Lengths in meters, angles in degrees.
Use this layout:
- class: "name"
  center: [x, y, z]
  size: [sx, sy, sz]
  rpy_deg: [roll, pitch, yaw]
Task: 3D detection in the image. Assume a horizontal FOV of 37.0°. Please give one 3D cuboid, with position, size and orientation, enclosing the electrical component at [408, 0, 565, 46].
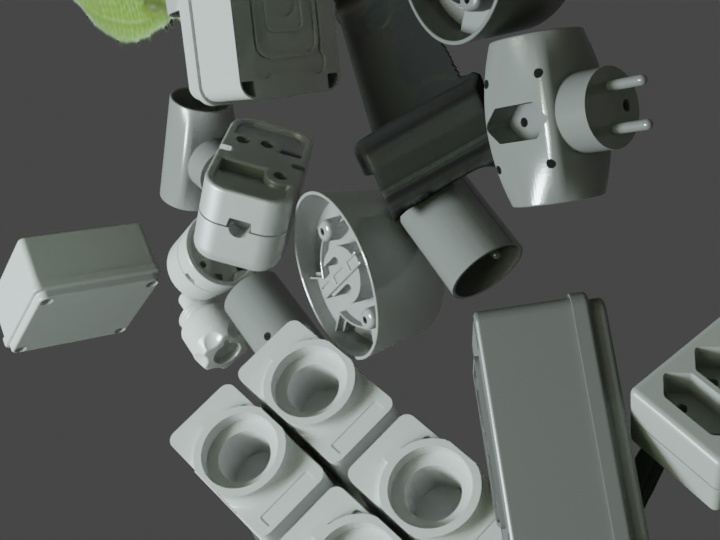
- class: "electrical component"
  center: [0.054, -0.155, 0.497]
  size: [0.099, 0.064, 0.099]
  rpy_deg: [20, 115, 48]

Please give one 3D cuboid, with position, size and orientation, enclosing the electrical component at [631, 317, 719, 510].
- class: "electrical component"
  center: [0.152, 0.065, 0.445]
  size: [0.047, 0.066, 0.076]
  rpy_deg: [43, 161, 37]

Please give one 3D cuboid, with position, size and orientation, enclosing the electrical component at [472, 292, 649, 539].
- class: "electrical component"
  center: [0.084, 0.074, 0.481]
  size: [0.108, 0.056, 0.108]
  rpy_deg: [65, -163, -77]

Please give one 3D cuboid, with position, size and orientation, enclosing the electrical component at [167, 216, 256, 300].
- class: "electrical component"
  center: [-0.105, -0.008, 0.761]
  size: [0.047, 0.055, 0.055]
  rpy_deg: [-31, 76, 56]

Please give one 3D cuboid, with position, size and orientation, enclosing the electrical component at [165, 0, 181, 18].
- class: "electrical component"
  center: [-0.101, -0.210, 0.699]
  size: [0.079, 0.044, 0.077]
  rpy_deg: [0, 100, 52]

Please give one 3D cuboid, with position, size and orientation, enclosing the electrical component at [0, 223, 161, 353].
- class: "electrical component"
  center: [-0.237, 0.015, 0.894]
  size: [0.108, 0.109, 0.056]
  rpy_deg: [-45, 62, 49]

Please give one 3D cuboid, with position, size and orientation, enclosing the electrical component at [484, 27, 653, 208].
- class: "electrical component"
  center: [0.098, -0.070, 0.484]
  size: [0.079, 0.043, 0.077]
  rpy_deg: [-1, 100, 53]

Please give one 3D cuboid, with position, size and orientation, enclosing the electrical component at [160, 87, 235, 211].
- class: "electrical component"
  center: [-0.104, -0.076, 0.746]
  size: [0.079, 0.044, 0.077]
  rpy_deg: [40, 130, 39]

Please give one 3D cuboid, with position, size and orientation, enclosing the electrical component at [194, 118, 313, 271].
- class: "electrical component"
  center: [-0.066, -0.044, 0.665]
  size: [0.095, 0.054, 0.059]
  rpy_deg: [-77, 3, -56]

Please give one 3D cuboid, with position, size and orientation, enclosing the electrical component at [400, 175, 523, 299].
- class: "electrical component"
  center: [0.045, -0.029, 0.566]
  size: [0.081, 0.043, 0.043]
  rpy_deg: [56, 139, 25]

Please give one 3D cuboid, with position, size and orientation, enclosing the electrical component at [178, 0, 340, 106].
- class: "electrical component"
  center: [-0.063, -0.157, 0.638]
  size: [0.057, 0.078, 0.113]
  rpy_deg: [6, 106, 49]

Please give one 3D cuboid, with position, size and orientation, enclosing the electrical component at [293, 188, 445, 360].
- class: "electrical component"
  center: [0.000, 0.000, 0.616]
  size: [0.099, 0.064, 0.099]
  rpy_deg: [21, 117, 48]

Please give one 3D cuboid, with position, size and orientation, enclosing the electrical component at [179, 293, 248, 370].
- class: "electrical component"
  center: [-0.112, 0.040, 0.794]
  size: [0.062, 0.043, 0.043]
  rpy_deg: [51, 136, 32]

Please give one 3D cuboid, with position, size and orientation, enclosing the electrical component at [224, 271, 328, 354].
- class: "electrical component"
  center: [-0.052, 0.044, 0.715]
  size: [0.081, 0.043, 0.043]
  rpy_deg: [51, 136, 30]

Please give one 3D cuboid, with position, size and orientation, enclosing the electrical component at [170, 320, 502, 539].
- class: "electrical component"
  center: [-0.008, 0.122, 0.601]
  size: [0.186, 0.105, 0.060]
  rpy_deg: [37, 164, 32]
